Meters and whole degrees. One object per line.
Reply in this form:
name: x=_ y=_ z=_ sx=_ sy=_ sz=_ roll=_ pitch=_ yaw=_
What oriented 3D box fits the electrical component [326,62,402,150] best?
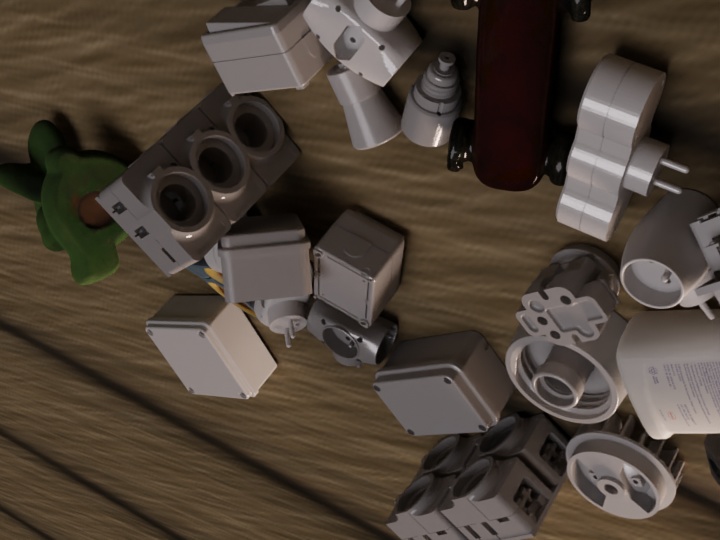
electrical component: x=0.002 y=-0.130 z=0.819 sx=0.044 sy=0.044 sz=0.065 roll=-2 pitch=123 yaw=43

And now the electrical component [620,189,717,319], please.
electrical component: x=0.222 y=-0.002 z=0.732 sx=0.079 sy=0.077 sz=0.043 roll=49 pitch=144 yaw=-15

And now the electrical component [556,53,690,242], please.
electrical component: x=0.181 y=-0.072 z=0.712 sx=0.074 sy=0.052 sz=0.138 roll=25 pitch=143 yaw=19

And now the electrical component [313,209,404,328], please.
electrical component: x=0.000 y=0.000 z=0.952 sx=0.062 sy=0.061 sz=0.096 roll=29 pitch=150 yaw=16

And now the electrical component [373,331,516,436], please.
electrical component: x=0.077 y=0.108 z=1.000 sx=0.113 sy=0.057 sz=0.078 roll=-13 pitch=120 yaw=48

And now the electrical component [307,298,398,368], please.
electrical component: x=-0.008 y=0.067 z=1.041 sx=0.077 sy=0.044 sz=0.079 roll=25 pitch=143 yaw=18

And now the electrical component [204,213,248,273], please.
electrical component: x=-0.149 y=-0.056 z=1.024 sx=0.074 sy=0.052 sz=0.138 roll=9 pitch=136 yaw=50

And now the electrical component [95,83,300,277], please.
electrical component: x=-0.130 y=-0.080 z=0.895 sx=0.089 sy=0.150 sz=0.062 roll=49 pitch=145 yaw=-14

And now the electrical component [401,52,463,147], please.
electrical component: x=0.055 y=-0.124 z=0.778 sx=0.040 sy=0.040 sz=0.078 roll=30 pitch=144 yaw=12

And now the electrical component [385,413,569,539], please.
electrical component: x=0.112 y=0.208 z=1.038 sx=0.060 sy=0.105 sz=0.186 roll=45 pitch=144 yaw=-9

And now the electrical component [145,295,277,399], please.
electrical component: x=-0.165 y=0.084 z=1.190 sx=0.109 sy=0.056 sz=0.108 roll=-1 pitch=129 yaw=42

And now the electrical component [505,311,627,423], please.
electrical component: x=0.171 y=0.079 z=0.881 sx=0.108 sy=0.060 sz=0.108 roll=24 pitch=142 yaw=20

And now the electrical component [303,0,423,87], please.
electrical component: x=0.010 y=-0.180 z=0.753 sx=0.077 sy=0.043 sz=0.079 roll=41 pitch=142 yaw=-5

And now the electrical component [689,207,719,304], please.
electrical component: x=0.251 y=-0.015 z=0.701 sx=0.042 sy=0.081 sz=0.063 roll=-25 pitch=89 yaw=52

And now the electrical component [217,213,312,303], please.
electrical component: x=-0.085 y=-0.013 z=0.948 sx=0.113 sy=0.078 sz=0.057 roll=-125 pitch=30 yaw=-77

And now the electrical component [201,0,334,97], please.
electrical component: x=-0.073 y=-0.175 z=0.816 sx=0.096 sy=0.061 sz=0.061 roll=3 pitch=131 yaw=40

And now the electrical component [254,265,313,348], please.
electrical component: x=-0.072 y=0.035 z=1.041 sx=0.043 sy=0.079 sz=0.077 roll=0 pitch=149 yaw=-18

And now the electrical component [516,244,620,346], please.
electrical component: x=0.165 y=0.017 z=0.822 sx=0.078 sy=0.057 sz=0.058 roll=-18 pitch=117 yaw=50
